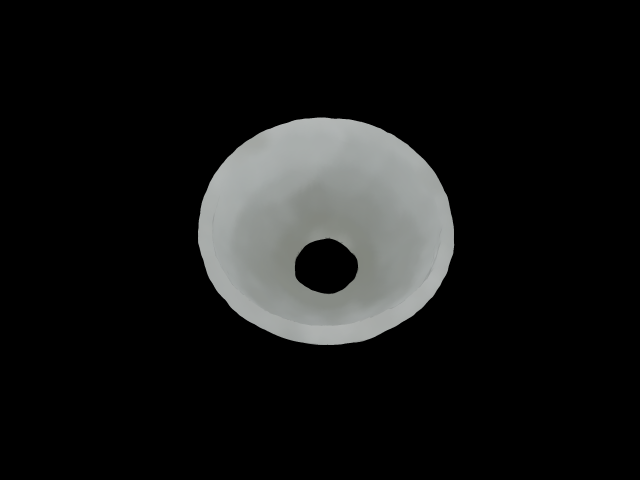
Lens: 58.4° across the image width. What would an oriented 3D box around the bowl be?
[{"bbox_3d":[0.004,0.001,0.400,0.167,0.075,0.167,0,63,0],"label":"bowl"}]
